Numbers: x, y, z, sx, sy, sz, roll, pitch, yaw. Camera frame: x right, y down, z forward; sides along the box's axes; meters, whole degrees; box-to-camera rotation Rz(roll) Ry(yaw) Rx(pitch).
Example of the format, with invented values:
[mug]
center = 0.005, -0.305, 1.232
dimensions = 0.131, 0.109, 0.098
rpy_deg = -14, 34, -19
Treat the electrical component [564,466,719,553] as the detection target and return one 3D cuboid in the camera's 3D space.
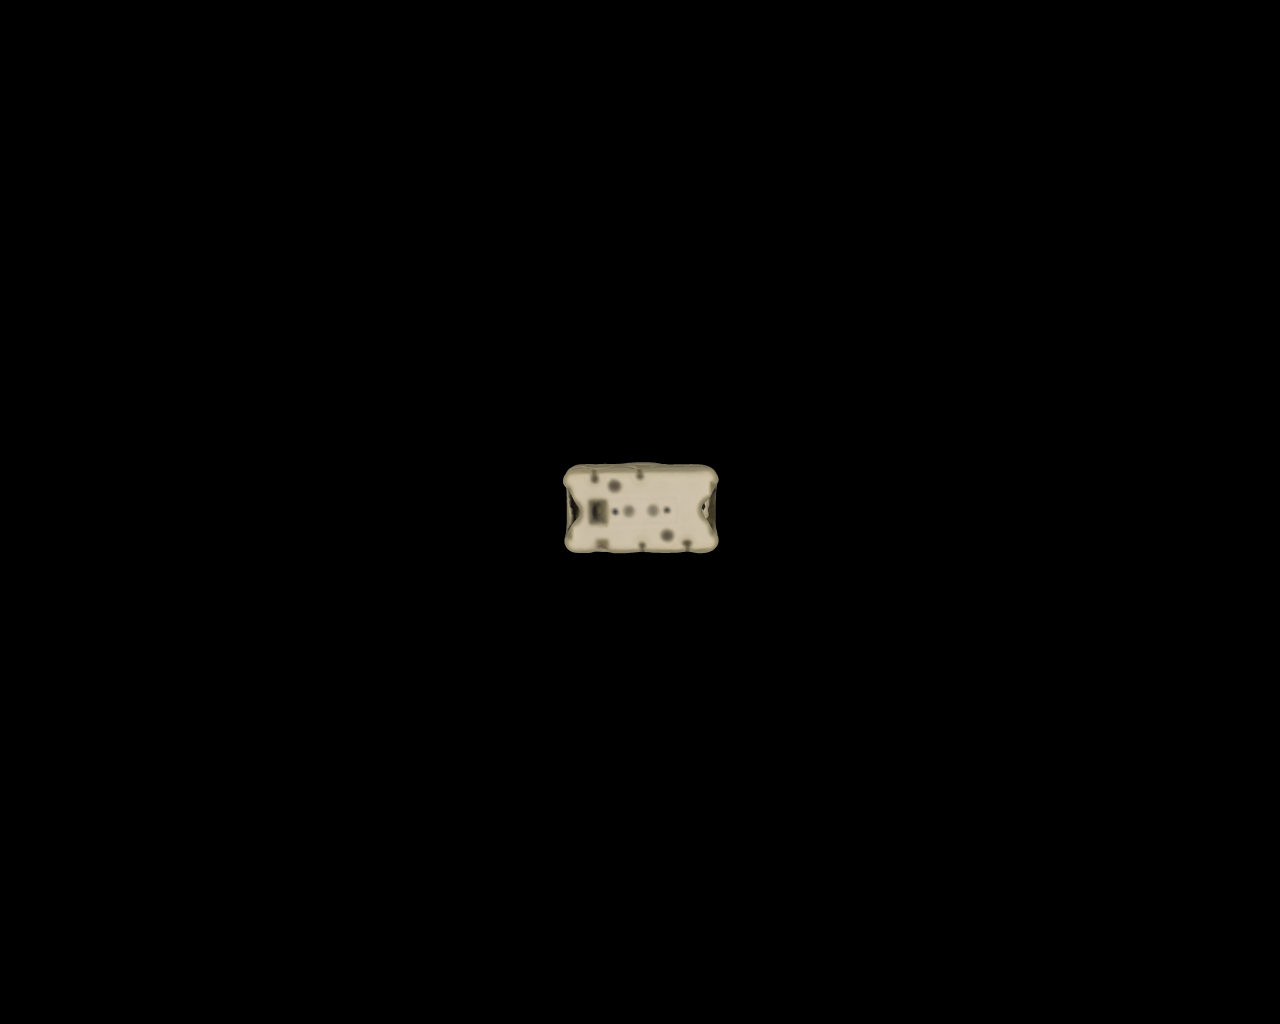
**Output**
[electrical component]
center = 0.001, -0.003, 0.650
dimensions = 0.089, 0.050, 0.056
rpy_deg = 0, 5, 0
